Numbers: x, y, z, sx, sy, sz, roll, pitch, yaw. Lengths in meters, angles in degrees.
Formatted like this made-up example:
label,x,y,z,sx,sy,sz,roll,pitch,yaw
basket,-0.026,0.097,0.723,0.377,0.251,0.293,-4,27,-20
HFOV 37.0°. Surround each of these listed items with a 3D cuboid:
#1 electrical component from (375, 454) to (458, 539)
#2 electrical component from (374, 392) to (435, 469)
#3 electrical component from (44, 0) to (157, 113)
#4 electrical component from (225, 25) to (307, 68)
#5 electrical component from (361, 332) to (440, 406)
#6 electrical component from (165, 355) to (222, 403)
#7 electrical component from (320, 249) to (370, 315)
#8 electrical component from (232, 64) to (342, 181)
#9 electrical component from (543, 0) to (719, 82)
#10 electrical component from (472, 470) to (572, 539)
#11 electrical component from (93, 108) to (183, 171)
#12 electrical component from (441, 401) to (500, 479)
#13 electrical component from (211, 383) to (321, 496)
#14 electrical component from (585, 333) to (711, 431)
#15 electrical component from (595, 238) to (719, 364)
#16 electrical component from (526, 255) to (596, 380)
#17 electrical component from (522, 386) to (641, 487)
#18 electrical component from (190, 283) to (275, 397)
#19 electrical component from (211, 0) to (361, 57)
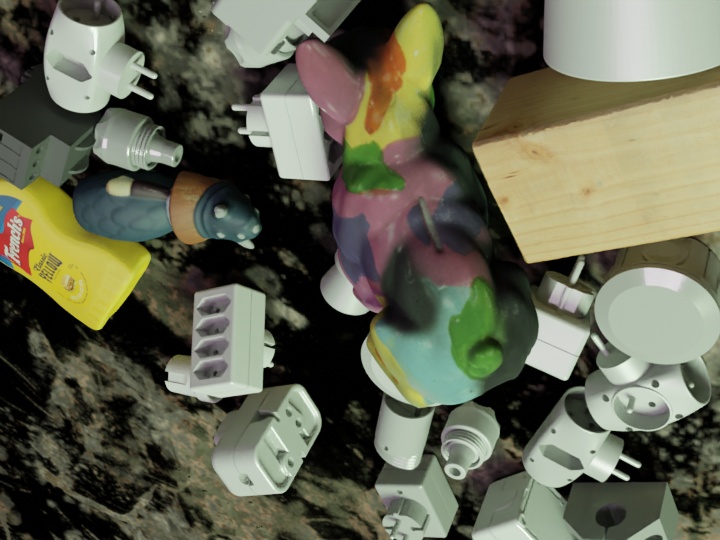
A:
label,x,y,z,sx,sy,sz,roll,pitch,yaw
electrical component,0.043,0.209,0.930,0.047,0.076,0.065,-6,124,31
electrical component,0.035,0.133,0.894,0.043,0.043,0.081,20,133,11
electrical component,-0.181,-0.148,0.769,0.079,0.043,0.077,27,134,4
electrical component,-0.054,-0.157,0.697,0.062,0.043,0.043,-10,122,31
electrical component,0.046,0.061,0.823,0.080,0.051,0.080,14,132,16
electrical component,-0.145,0.095,0.957,0.046,0.040,0.040,6,129,29
electrical component,0.000,0.000,0.800,0.045,0.045,0.055,30,134,1
electrical component,-0.052,-0.102,0.739,0.077,0.047,0.065,6,129,23
electrical component,0.148,-0.147,0.563,0.108,0.108,0.060,4,122,24
electrical component,0.146,0.224,0.901,0.096,0.061,0.061,46,132,-14
electrical component,-0.164,-0.094,0.805,0.062,0.043,0.043,18,133,10
electrical component,0.085,0.139,0.860,0.043,0.062,0.043,14,132,16
electrical component,-0.083,0.147,0.929,0.059,0.095,0.053,-12,121,34
electrical component,0.194,0.071,0.761,0.077,0.044,0.079,-24,113,39
electrical component,0.199,0.019,0.710,0.080,0.051,0.080,14,132,16
electrical component,0.138,0.026,0.743,0.047,0.066,0.076,24,105,7
electrical component,0.176,0.137,0.826,0.079,0.043,0.077,27,134,4
electrical component,-0.096,0.062,0.887,0.047,0.083,0.076,-12,159,34
electrical component,-0.030,-0.178,0.613,0.079,0.121,0.063,40,136,-9
